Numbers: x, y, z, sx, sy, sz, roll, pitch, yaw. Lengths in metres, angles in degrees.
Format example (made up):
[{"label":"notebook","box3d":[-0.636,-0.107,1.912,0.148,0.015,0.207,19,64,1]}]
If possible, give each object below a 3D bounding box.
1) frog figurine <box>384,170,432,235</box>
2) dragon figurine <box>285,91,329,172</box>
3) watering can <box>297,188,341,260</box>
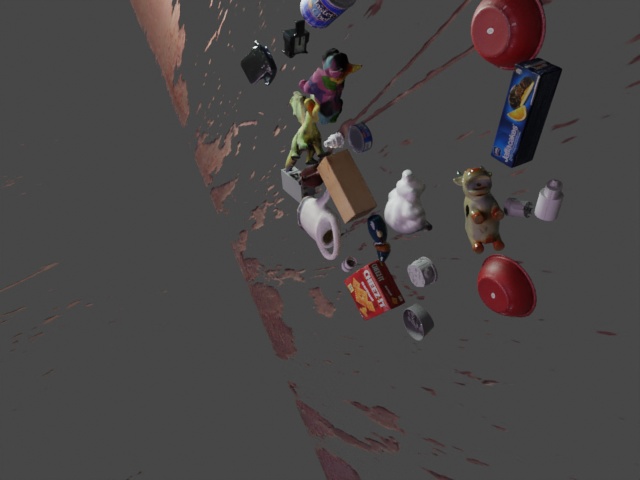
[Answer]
[{"label":"frog figurine","box3d":[0.227,-0.098,1.364,0.140,0.123,0.156,-111,4,-49]},{"label":"dragon figurine","box3d":[-0.062,-0.389,1.781,0.408,0.122,0.244,-14,81,64]},{"label":"watering can","box3d":[0.006,-0.093,1.842,0.228,0.105,0.340,40,142,47]}]
